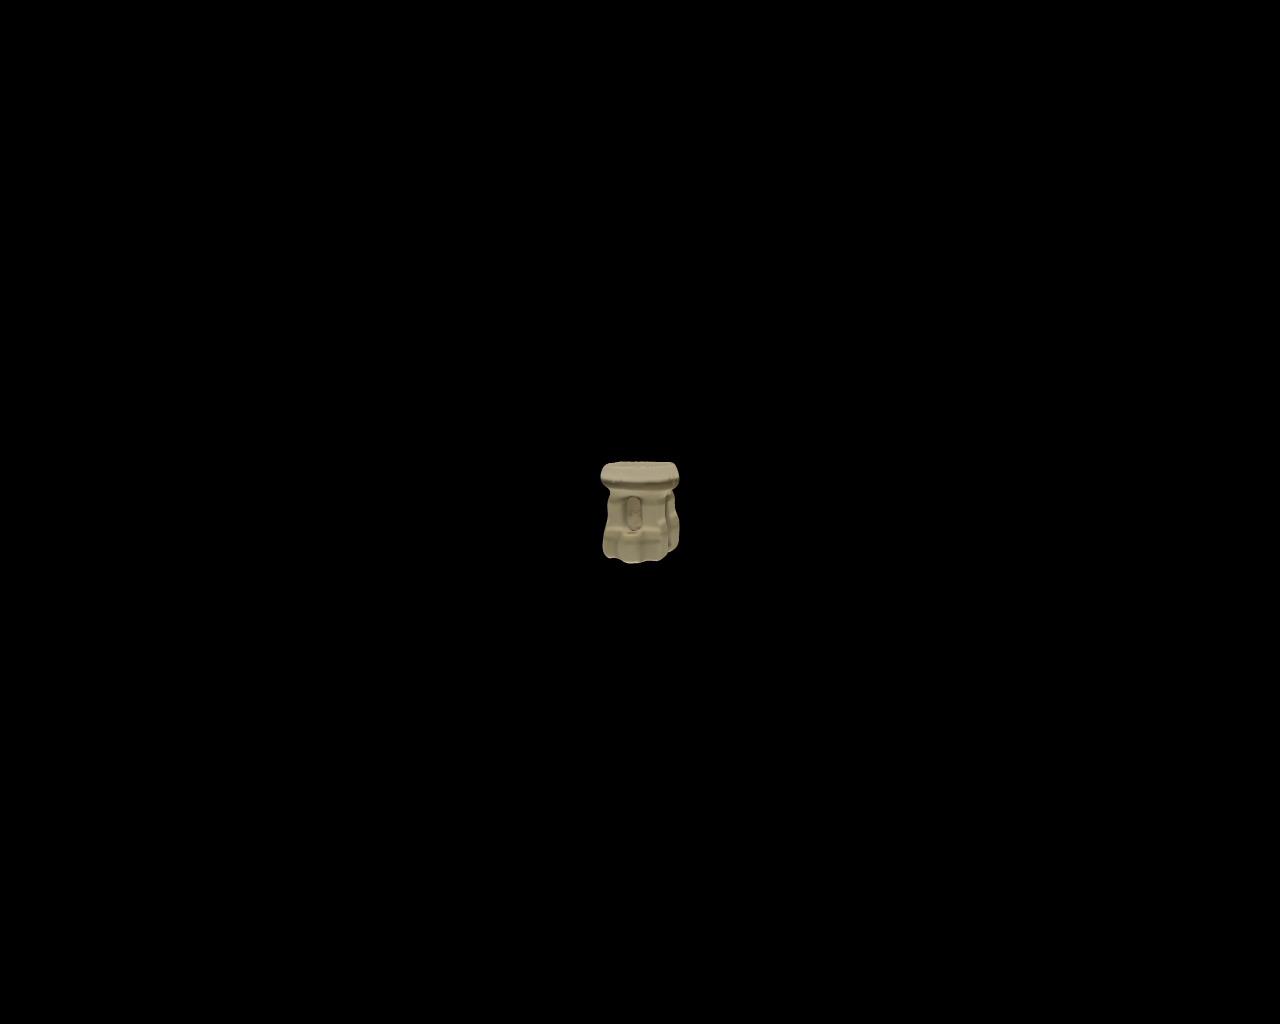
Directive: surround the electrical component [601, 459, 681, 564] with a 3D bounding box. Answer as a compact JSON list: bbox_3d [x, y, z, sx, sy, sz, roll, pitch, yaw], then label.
[{"bbox_3d":[0.001,-0.003,0.650,0.048,0.055,0.066,3,10,15],"label":"electrical component"}]
